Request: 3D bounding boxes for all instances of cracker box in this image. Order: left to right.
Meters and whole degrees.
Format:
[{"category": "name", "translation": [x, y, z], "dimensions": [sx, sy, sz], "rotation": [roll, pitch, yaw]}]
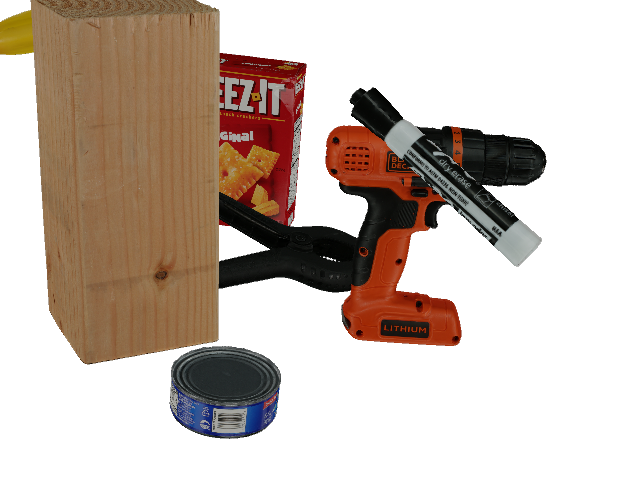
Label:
[{"category": "cracker box", "translation": [-0.110, -0.125, 1.363], "dimensions": [0.164, 0.214, 0.072], "rotation": [8, 24, 6]}]

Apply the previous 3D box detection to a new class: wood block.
[{"category": "wood block", "translation": [-0.118, -0.041, 0.651], "dimensions": [0.090, 0.206, 0.090], "rotation": [-8, 23, -26]}]

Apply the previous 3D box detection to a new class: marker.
[{"category": "marker", "translation": [0.060, -0.034, 0.537], "dimensions": [0.121, 0.020, 0.020], "rotation": [44, 12, 13]}]

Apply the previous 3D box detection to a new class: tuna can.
[{"category": "tuna can", "translation": [-0.075, 0.118, 0.832], "dimensions": [0.086, 0.034, 0.086], "rotation": [6, 23, -3]}]

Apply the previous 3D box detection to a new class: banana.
[{"category": "banana", "translation": [-0.185, -0.167, 0.877], "dimensions": [0.198, 0.069, 0.037], "rotation": [13, -39, 18]}]

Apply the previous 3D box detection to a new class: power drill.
[{"category": "power drill", "translation": [0.092, -0.006, 0.911], "dimensions": [0.184, 0.188, 0.057], "rotation": [4, 16, 0]}]

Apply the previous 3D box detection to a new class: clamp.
[{"category": "clamp", "translation": [-0.029, 0.017, 1.066], "dimensions": [0.210, 0.036, 0.164], "rotation": [14, 31, -3]}]
